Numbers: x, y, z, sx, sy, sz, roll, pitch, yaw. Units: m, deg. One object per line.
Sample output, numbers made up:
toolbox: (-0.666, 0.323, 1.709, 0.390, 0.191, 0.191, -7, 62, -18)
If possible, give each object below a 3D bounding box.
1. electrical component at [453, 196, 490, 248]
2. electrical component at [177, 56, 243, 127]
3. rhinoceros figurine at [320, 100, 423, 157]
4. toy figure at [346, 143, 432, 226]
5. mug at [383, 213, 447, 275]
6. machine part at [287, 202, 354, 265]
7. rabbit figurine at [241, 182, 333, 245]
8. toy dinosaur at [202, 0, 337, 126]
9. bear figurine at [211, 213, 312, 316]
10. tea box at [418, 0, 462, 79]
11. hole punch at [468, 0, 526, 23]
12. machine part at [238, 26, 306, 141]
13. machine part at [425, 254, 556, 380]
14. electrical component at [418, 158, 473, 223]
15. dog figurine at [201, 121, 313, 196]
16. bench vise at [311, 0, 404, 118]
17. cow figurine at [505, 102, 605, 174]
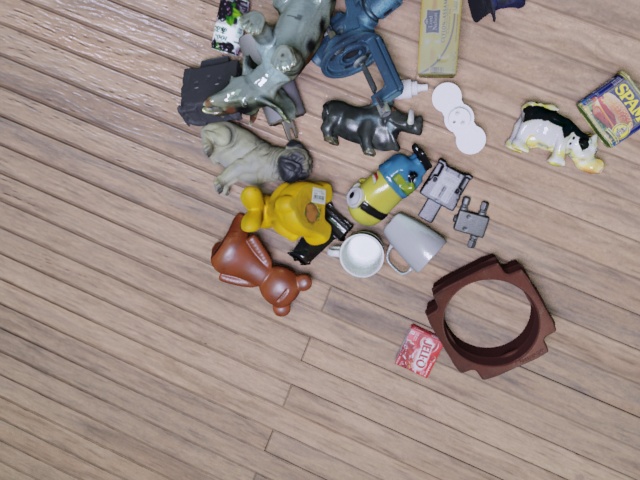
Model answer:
electrical component: (0.285, -0.033, 1.022, 0.063, 0.021, 0.094, 15, 106, 8)
electrical component: (-0.201, -0.285, 1.016, 0.115, 0.058, 0.134, -6, 60, 10)
rhinoceros figurine: (0.094, -0.212, 0.999, 0.190, 0.073, 0.112, 11, 94, 11)
toy figure: (0.129, -0.099, 1.009, 0.180, 0.082, 0.089, -35, 92, 14)
mug: (0.169, 0.006, 1.031, 0.107, 0.081, 0.109, 45, 114, 10)
machine part: (-0.002, -0.003, 1.081, 0.084, 0.039, 0.139, 44, 106, -6)
rabbit figurine: (-0.081, -0.049, 1.026, 0.173, 0.162, 0.121, 4, 97, 46)
toy dinosaur: (-0.040, -0.357, 0.886, 0.131, 0.192, 0.404, 29, 86, 5)
bear figurine: (-0.120, 0.054, 1.093, 0.196, 0.132, 0.120, 31, 109, -15)
tea box: (0.206, -0.367, 0.922, 0.068, 0.098, 0.169, 3, 102, 10)
hole punch: (0.295, -0.431, 0.884, 0.092, 0.116, 0.142, -13, 101, 6)
machine part: (-0.089, -0.305, 1.009, 0.079, 0.079, 0.243, -18, 98, 15)
machine part: (0.320, 0.144, 1.023, 0.201, 0.087, 0.201, -30, 95, 15)
electrical component: (0.225, -0.087, 1.009, 0.075, 0.048, 0.119, 33, 106, 4)
dog figurine: (-0.122, -0.179, 1.044, 0.191, 0.121, 0.172, -17, 102, 1)
bench vise: (0.088, -0.332, 0.930, 0.224, 0.129, 0.240, -27, 77, 24)
cow figurine: (0.422, -0.177, 0.939, 0.167, 0.068, 0.098, 20, 100, 6)
